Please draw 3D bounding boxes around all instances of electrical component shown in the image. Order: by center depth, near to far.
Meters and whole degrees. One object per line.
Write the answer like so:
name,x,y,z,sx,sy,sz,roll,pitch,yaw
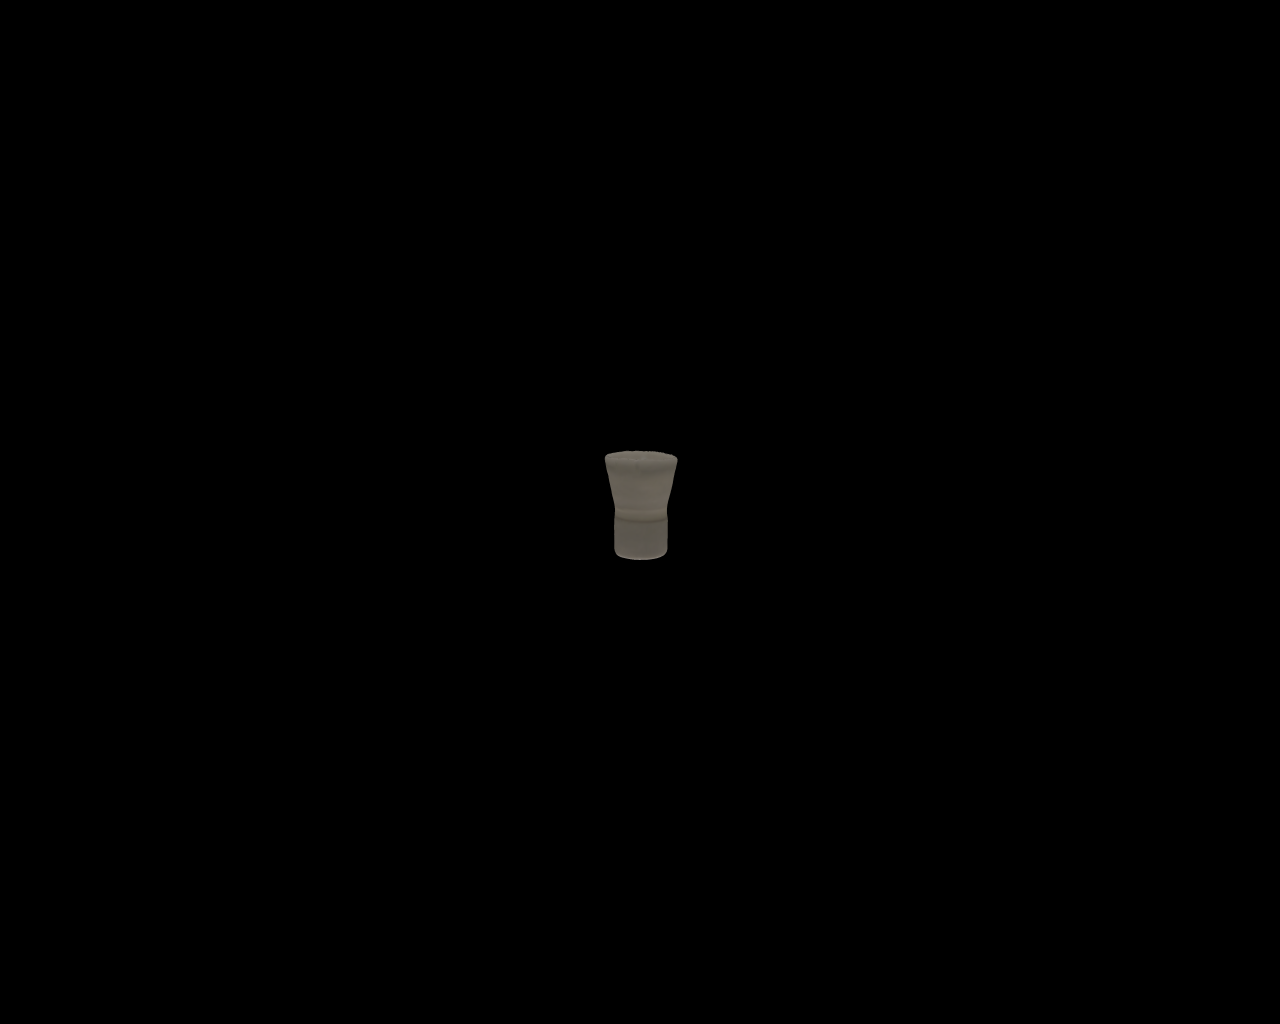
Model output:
electrical component,0.001,-0.003,0.650,0.044,0.065,0.044,0,11,0
